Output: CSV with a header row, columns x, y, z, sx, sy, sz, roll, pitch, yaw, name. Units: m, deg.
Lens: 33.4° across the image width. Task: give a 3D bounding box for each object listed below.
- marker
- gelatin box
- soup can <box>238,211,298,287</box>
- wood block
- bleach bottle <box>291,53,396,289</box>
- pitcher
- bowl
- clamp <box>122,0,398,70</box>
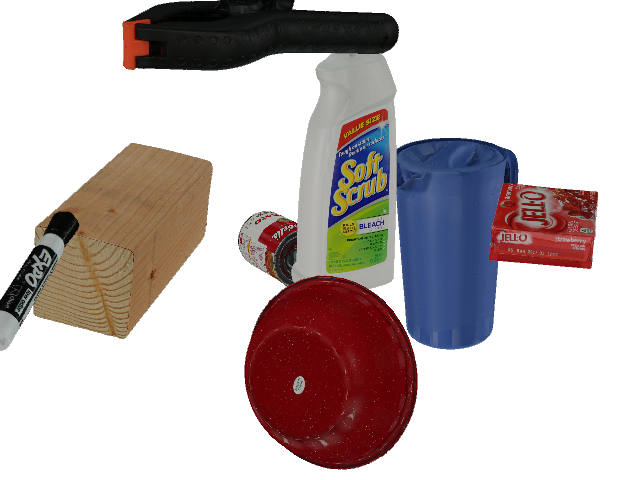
x,y,z,sx,sy,sz,roll,pitch,yaw,name
-0.179,0.021,0.668,0.020,0.020,0.121,0,38,13,marker
0.166,-0.012,0.791,0.073,0.030,0.089,6,25,14,gelatin box
-0.043,0.009,1.203,0.068,0.068,0.102,0,13,-28,soup can
-0.178,-0.007,0.990,0.090,0.091,0.206,14,27,8,wood block
0.022,-0.076,1.010,0.102,0.251,0.068,-10,24,-21,bleach bottle
0.165,0.001,1.298,0.149,0.243,0.145,0,23,8,pitcher
-0.005,0.111,0.863,0.162,0.162,0.055,0,3,30,bowl
-0.050,-0.135,0.667,0.171,0.039,0.120,-9,23,-29,clamp
